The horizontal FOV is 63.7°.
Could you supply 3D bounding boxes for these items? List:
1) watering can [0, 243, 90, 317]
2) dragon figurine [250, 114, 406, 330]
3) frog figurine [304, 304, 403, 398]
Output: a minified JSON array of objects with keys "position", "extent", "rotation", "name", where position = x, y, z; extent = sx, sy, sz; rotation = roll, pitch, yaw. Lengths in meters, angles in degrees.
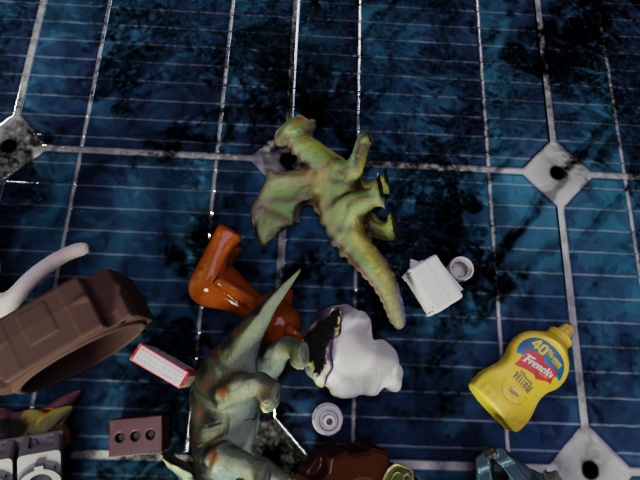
[{"position":[-0.528,0.109,0.781],"extent":[0.347,0.102,0.227],"rotation":[-6,74,1],"name":"watering can"},{"position":[0.003,-0.044,0.878],"extent":[0.242,0.120,0.417],"rotation":[-10,71,13],"name":"dragon figurine"},{"position":[0.055,0.178,0.808],"extent":[0.158,0.121,0.140],"rotation":[23,60,-33],"name":"frog figurine"}]
